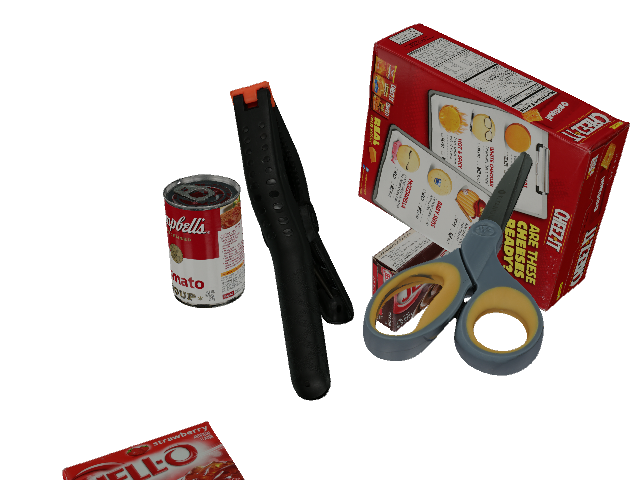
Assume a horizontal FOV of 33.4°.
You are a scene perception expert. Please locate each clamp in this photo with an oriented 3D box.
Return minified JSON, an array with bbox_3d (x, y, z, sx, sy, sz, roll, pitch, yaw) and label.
[{"bbox_3d":[-0.018,-0.007,0.756,0.036,0.210,0.164,-14,5,10],"label":"clamp"}]

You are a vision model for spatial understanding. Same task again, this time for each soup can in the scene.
[{"bbox_3d":[-0.103,0.001,0.956,0.068,0.102,0.068,-1,28,0],"label":"soup can"}]

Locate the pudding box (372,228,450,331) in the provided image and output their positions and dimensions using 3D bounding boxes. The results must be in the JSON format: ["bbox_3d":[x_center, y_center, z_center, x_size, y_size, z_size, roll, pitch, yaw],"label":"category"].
[{"bbox_3d":[0.102,0.028,1.110,0.039,0.090,0.113,33,55,30],"label":"pudding box"}]

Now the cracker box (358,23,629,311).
[{"bbox_3d":[0.137,-0.066,0.901,0.214,0.164,0.072,33,47,30],"label":"cracker box"}]

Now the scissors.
[{"bbox_3d":[0.101,0.010,0.570,0.096,0.016,0.201,24,43,31],"label":"scissors"}]

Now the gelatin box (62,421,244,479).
[{"bbox_3d":[-0.089,0.141,0.585,0.089,0.030,0.073,-15,28,-20],"label":"gelatin box"}]
